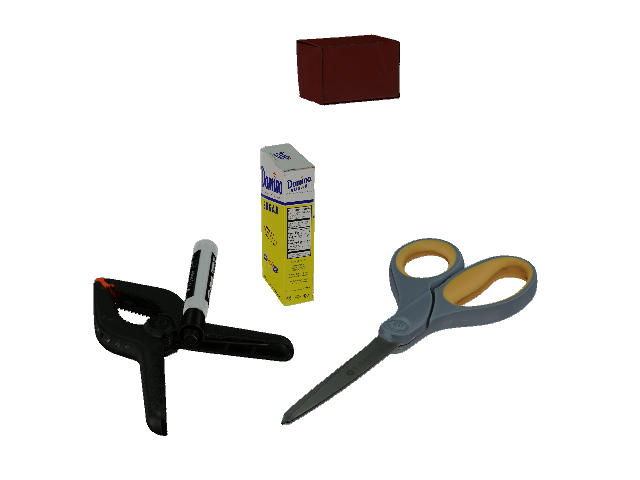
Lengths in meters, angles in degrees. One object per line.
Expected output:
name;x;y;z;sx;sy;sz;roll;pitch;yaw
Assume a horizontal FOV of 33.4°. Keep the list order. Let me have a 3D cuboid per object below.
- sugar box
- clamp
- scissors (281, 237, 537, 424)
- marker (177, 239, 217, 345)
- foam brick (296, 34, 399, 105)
sugar box;-0.041;-0.020;1.292;0.048;0.176;0.093;-11;25;-18
clamp;-0.140;0.090;1.015;0.164;0.036;0.210;-21;41;-33
scissors;0.037;0.042;0.605;0.201;0.016;0.096;-20;34;-30
marker;-0.089;0.037;0.776;0.020;0.020;0.121;0;30;0
foam brick;0.025;-0.150;0.933;0.078;0.051;0.053;-8;20;-23
